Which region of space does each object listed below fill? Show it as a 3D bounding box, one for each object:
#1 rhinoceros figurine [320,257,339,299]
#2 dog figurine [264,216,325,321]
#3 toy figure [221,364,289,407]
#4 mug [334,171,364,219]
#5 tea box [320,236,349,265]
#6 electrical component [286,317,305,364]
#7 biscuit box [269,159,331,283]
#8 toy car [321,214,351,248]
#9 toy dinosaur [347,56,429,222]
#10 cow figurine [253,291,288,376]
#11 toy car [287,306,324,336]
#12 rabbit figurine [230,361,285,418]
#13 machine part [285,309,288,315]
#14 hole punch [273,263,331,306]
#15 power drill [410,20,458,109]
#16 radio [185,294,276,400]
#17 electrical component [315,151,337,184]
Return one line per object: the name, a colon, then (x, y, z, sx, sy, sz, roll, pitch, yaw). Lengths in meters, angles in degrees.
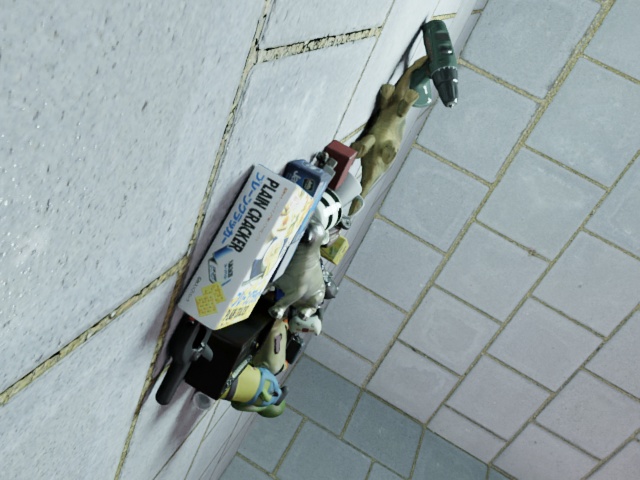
rhinoceros figurine: (-0.010, 0.100, 1.446, 0.073, 0.112, 0.190, -40, 139, -7)
dog figurine: (-0.021, 0.043, 1.008, 0.190, 0.121, 0.172, -57, 156, 19)
toy figure: (-0.152, 0.301, 1.117, 0.082, 0.180, 0.089, -29, -141, 36)
mug: (0.031, -0.085, 1.123, 0.107, 0.109, 0.081, -45, 180, -10)
tea box: (0.016, 0.011, 1.387, 0.068, 0.098, 0.169, -59, 174, -2)
electrical component: (-0.107, 0.239, 1.297, 0.115, 0.134, 0.058, -63, 171, 8)
biscuit box: (-0.055, -0.032, 0.881, 0.202, 0.063, 0.059, -63, 171, 20)
toy car: (-0.002, -0.004, 1.161, 0.089, 0.053, 0.202, -42, 168, 32)
toy dinosaur: (0.149, -0.230, 1.322, 0.471, 0.105, 0.198, -63, 172, 14)
cow figurine: (-0.113, 0.210, 1.203, 0.127, 0.086, 0.194, -9, 103, -82)
toy car: (-0.035, 0.145, 1.183, 0.202, 0.073, 0.056, -101, -162, -69)
rabbit figurine: (-0.154, 0.347, 1.249, 0.121, 0.170, 0.159, -59, 173, -13)
machine part: (-0.066, 0.125, 1.359, 0.079, 0.079, 0.243, -54, 171, -42)
hole punch: (-0.046, 0.079, 1.149, 0.116, 0.142, 0.092, -99, -174, -73)
power drill: (0.273, -0.400, 1.326, 0.207, 0.086, 0.232, 112, -28, -80)
radio: (-0.157, 0.193, 1.014, 0.131, 0.073, 0.229, -63, 171, 17)
electrical component: (-0.009, -0.114, 0.968, 0.102, 0.045, 0.078, -56, -160, -15)
